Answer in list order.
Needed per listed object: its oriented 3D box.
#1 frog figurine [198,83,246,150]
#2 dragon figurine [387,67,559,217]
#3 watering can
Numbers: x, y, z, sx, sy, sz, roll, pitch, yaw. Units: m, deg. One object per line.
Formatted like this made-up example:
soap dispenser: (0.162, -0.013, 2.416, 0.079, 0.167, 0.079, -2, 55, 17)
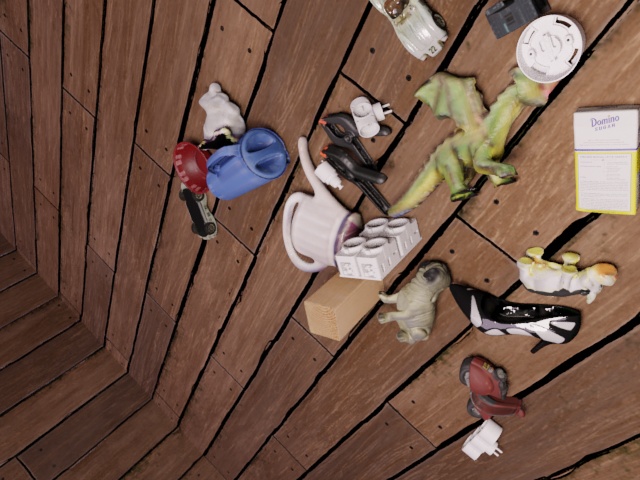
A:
frog figurine: (-0.257, -0.321, 1.344, 0.135, 0.122, 0.162, -37, 54, 54)
dragon figurine: (0.253, -0.197, 0.985, 0.406, 0.123, 0.243, -17, 86, 43)
watering can: (0.004, -0.063, 1.260, 0.226, 0.105, 0.341, 22, 118, 28)
